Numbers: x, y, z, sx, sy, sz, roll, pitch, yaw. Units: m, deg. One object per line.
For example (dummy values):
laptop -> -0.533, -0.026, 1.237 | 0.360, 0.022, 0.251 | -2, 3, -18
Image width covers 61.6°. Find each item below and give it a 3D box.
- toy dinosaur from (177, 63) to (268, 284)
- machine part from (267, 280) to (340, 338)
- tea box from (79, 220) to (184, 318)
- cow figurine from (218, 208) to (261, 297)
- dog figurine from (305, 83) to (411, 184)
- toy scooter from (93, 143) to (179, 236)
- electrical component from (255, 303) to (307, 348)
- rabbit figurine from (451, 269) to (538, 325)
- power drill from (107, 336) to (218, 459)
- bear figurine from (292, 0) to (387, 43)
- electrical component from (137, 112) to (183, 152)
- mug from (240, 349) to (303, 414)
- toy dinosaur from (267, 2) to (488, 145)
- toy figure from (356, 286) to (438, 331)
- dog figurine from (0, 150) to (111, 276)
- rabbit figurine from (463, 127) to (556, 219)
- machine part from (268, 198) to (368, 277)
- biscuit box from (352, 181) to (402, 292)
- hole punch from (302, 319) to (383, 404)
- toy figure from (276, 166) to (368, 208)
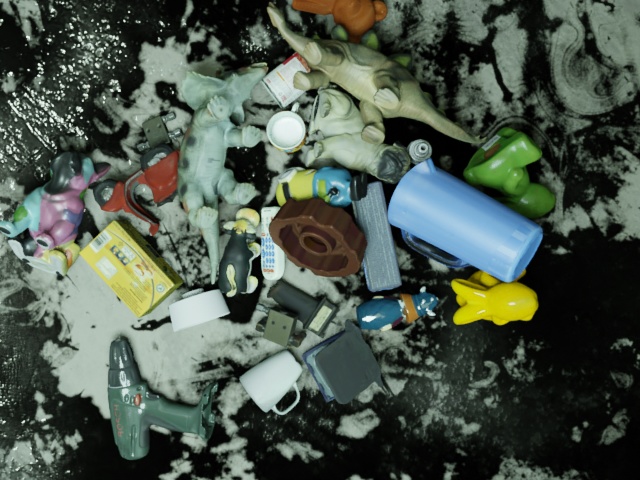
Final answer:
toy dinosaur -> -0.203, -0.141, 0.974 | 0.131, 0.192, 0.404 | 11, 98, -35
machine part -> -0.036, 0.125, 1.036 | 0.139, 0.039, 0.084 | 30, 99, 0
tea box -> -0.359, 0.053, 1.029 | 0.098, 0.068, 0.169 | -41, 90, 2
cow figurine -> -0.154, 0.021, 1.008 | 0.068, 0.098, 0.167 | 6, 91, 8
dog figurine -> 0.080, -0.200, 1.009 | 0.191, 0.121, 0.172 | 6, 95, -12
toy scooter -> -0.322, -0.089, 1.023 | 0.184, 0.075, 0.135 | -36, 103, -5
electrical component -> -0.076, 0.167, 1.021 | 0.102, 0.045, 0.078 | 13, 99, 19
rabbit figurine -> 0.316, 0.096, 0.957 | 0.162, 0.173, 0.121 | -3, 94, -3
power drill -> -0.304, 0.303, 1.024 | 0.207, 0.086, 0.231 | 2, 92, -2
bear figurine -> 0.022, -0.450, 0.986 | 0.196, 0.132, 0.120 | 42, 97, 7
electrical component -> -0.318, -0.209, 1.048 | 0.094, 0.021, 0.063 | -23, 89, 3
mug -> -0.079, 0.268, 1.017 | 0.107, 0.081, 0.109 | -41, 85, -7
toy dinosaur -> 0.110, -0.272, 0.948 | 0.471, 0.198, 0.105 | 33, 136, -12
toy figure -> 0.147, 0.130, 1.020 | 0.154, 0.058, 0.064 | -12, 96, -3
dog figurine -> -0.485, -0.064, 1.021 | 0.109, 0.191, 0.219 | 19, 57, 5
rabbit figurine -> 0.357, -0.096, 0.985 | 0.159, 0.121, 0.170 | -44, 104, 5
machine part -> -0.002, -0.003, 0.969 | 0.179, 0.179, 0.056 | 28, 58, 1
biscuit box -> 0.103, -0.005, 1.018 | 0.063, 0.059, 0.202 | -11, 90, 1
hole punch -> 0.040, 0.237, 1.019 | 0.116, 0.092, 0.142 | -28, 87, -29
toy figure -> -0.002, -0.090, 0.980 | 0.180, 0.082, 0.089 | 6, 84, 31
